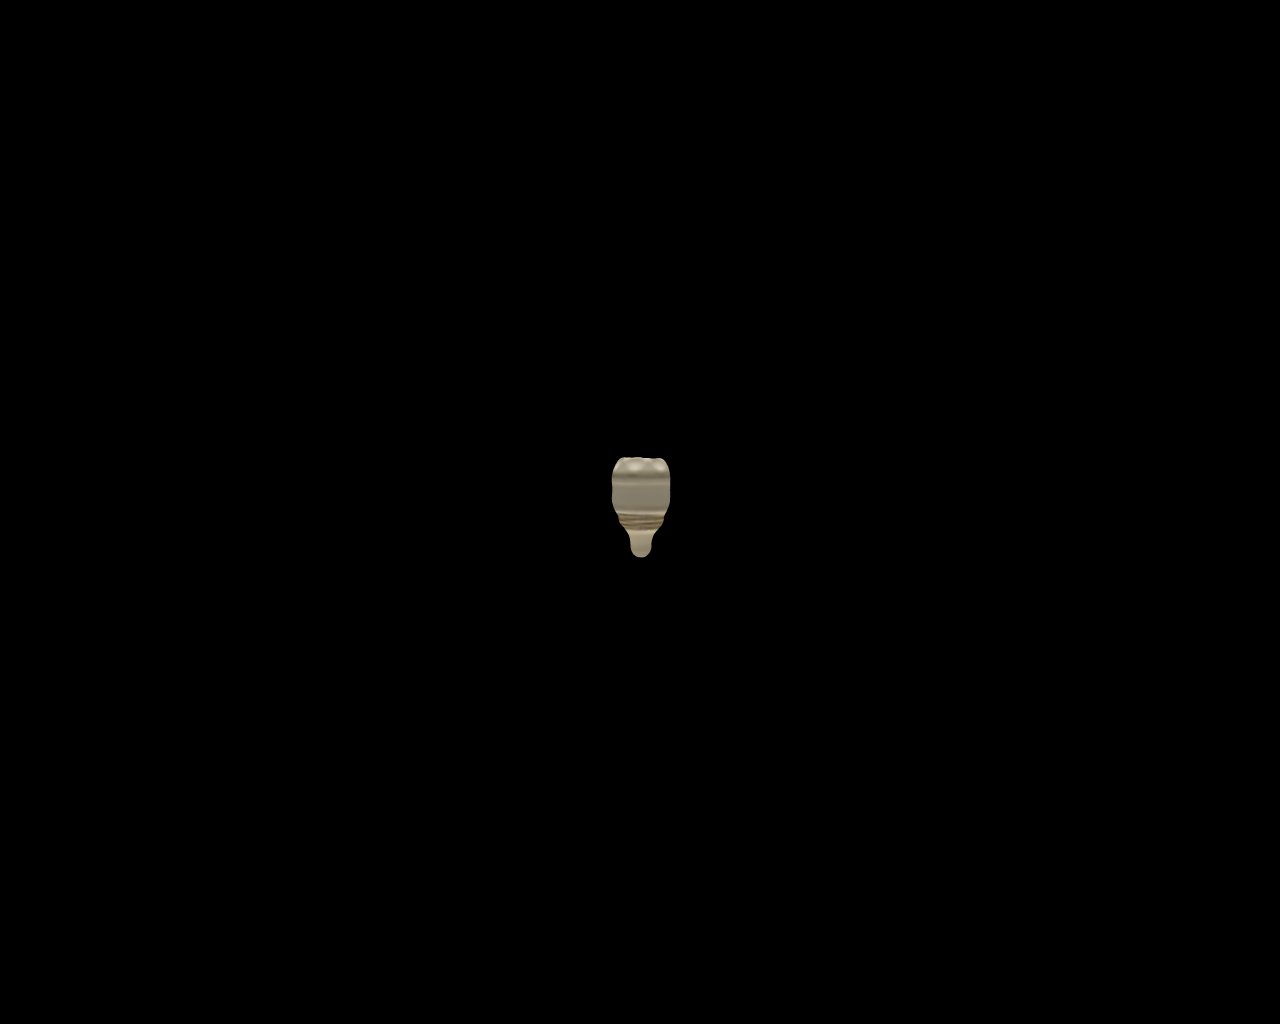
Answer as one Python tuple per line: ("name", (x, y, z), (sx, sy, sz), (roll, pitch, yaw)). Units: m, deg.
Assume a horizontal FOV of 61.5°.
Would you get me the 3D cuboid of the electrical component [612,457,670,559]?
("electrical component", (0.001, -0.003, 0.650), (0.035, 0.061, 0.035), (0, 3, 0))
